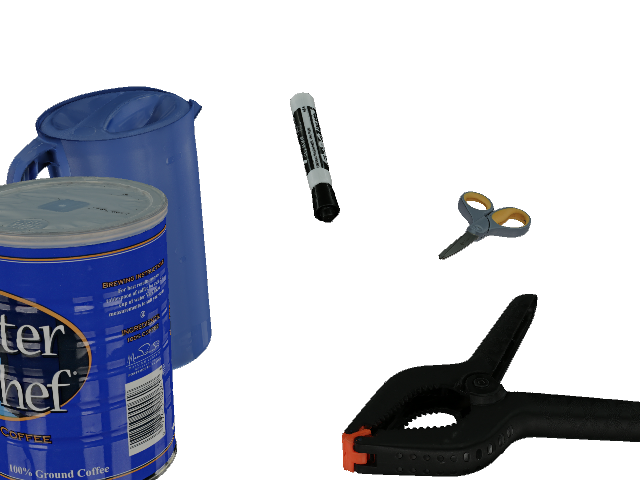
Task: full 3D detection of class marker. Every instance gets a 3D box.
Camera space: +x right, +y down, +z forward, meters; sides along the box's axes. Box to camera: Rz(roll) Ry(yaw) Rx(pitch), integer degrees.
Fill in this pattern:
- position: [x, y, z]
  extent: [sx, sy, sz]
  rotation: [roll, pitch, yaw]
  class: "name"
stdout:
- position: [-0.004, -0.062, 0.794]
  extent: [0.020, 0.121, 0.020]
  rotation: [-8, -38, -6]
  class: "marker"

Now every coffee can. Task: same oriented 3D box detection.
- position: [-0.127, 0.047, 0.546]
  extent: [0.103, 0.140, 0.103]
  rotation: [0, 18, 0]
  class: "coffee can"

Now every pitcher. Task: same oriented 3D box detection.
- position: [-0.172, -0.003, 0.941]
  extent: [0.149, 0.243, 0.145]
  rotation: [-3, 26, 3]
  class: "pitcher"

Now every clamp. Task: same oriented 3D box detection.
- position: [0.106, 0.101, 0.711]
  extent: [0.209, 0.036, 0.165]
  rotation: [-13, 31, -15]
  class: "clamp"

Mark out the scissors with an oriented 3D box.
- position: [0.164, -0.020, 1.206]
  extent: [0.201, 0.016, 0.096]
  rotation: [-12, 40, -45]
  class: "scissors"
